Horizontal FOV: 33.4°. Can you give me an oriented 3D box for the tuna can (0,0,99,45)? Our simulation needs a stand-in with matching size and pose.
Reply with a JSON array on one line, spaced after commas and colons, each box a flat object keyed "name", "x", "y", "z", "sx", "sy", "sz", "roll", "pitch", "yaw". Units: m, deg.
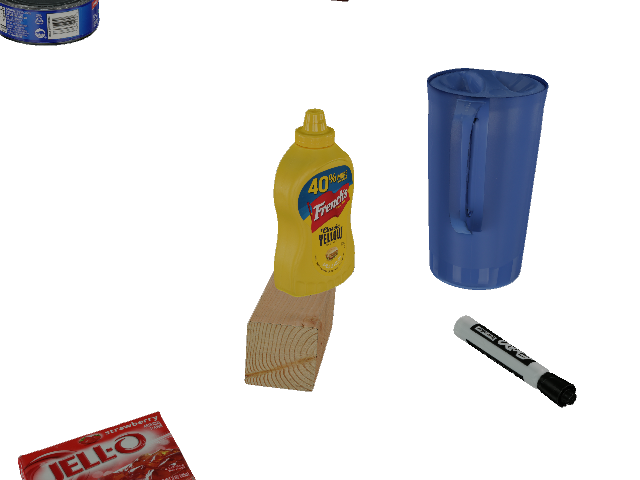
[{"name": "tuna can", "x": -0.218, "y": -0.186, "z": 0.842, "sx": 0.086, "sy": 0.034, "sz": 0.086, "roll": 4, "pitch": 35, "yaw": -3}]

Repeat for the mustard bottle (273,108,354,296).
[{"name": "mustard bottle", "x": -0.006, "y": -0.043, "z": 1.111, "sx": 0.096, "sy": 0.192, "sz": 0.058, "roll": -20, "pitch": 30, "yaw": -38}]

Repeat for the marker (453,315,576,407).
[{"name": "marker", "x": 0.146, "y": 0.091, "z": 0.807, "sx": 0.020, "sy": 0.020, "sz": 0.121, "roll": 0, "pitch": 22, "yaw": -37}]

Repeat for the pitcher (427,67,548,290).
[{"name": "pitcher", "x": 0.180, "y": -0.067, "z": 1.217, "sx": 0.149, "sy": 0.243, "sz": 0.145, "roll": -9, "pitch": 24, "yaw": -22}]

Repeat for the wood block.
[{"name": "wood block", "x": -0.037, "y": 0.114, "z": 1.431, "sx": 0.091, "sy": 0.090, "sz": 0.206, "roll": 6, "pitch": 19, "yaw": 5}]

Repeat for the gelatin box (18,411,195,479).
[{"name": "gelatin box", "x": -0.123, "y": 0.140, "z": 0.614, "sx": 0.089, "sy": 0.030, "sz": 0.073, "roll": -15, "pitch": 27, "yaw": -19}]
